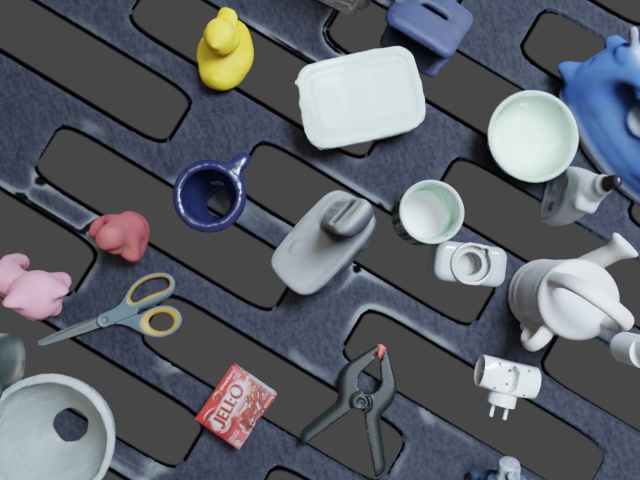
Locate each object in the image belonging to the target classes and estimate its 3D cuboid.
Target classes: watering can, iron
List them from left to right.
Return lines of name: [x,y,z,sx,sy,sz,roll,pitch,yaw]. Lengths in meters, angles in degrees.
watering can: [0.316,0.066,0.708,0.101,0.194,0.173,19,87,0]
iron: [0.427,-0.151,0.746,0.118,0.141,0.258,-30,88,-2]

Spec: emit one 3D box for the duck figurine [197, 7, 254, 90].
duck figurine: [-0.131,-0.259,0.767,0.077,0.086,0.105,15,87,0]

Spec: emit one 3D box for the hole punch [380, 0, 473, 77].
hole punch: [0.144,-0.295,0.772,0.108,0.091,0.101,31,87,1]

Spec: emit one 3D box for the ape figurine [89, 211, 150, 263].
ape figurine: [-0.266,-0.004,0.751,0.076,0.092,0.078,-35,88,-2]

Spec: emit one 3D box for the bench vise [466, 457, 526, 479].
bench vise: [0.226,0.381,0.680,0.121,0.219,0.207,-20,88,-2]

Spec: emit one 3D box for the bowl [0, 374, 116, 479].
bowl: [-0.340,0.253,0.747,0.167,0.074,0.167,0,88,-1]

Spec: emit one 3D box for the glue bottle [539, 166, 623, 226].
glue bottle: [0.332,-0.061,0.725,0.037,0.173,0.078,16,87,0]

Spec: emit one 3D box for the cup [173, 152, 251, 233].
cup: [-0.130,-0.064,0.755,0.091,0.095,0.118,40,87,1]

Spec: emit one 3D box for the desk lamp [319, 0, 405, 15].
desk lamp: [0.048,-0.369,0.712,0.203,0.213,0.118,24,87,0]

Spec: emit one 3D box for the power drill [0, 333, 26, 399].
power drill: [-0.448,0.160,0.682,0.229,0.208,0.076,0,87,-1]

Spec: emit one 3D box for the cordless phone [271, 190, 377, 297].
cordless phone: [0.007,0.003,0.709,0.094,0.185,0.147,39,88,1]

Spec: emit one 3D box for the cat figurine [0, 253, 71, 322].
cat figurine: [-0.379,0.063,0.733,0.128,0.117,0.067,20,87,0]
